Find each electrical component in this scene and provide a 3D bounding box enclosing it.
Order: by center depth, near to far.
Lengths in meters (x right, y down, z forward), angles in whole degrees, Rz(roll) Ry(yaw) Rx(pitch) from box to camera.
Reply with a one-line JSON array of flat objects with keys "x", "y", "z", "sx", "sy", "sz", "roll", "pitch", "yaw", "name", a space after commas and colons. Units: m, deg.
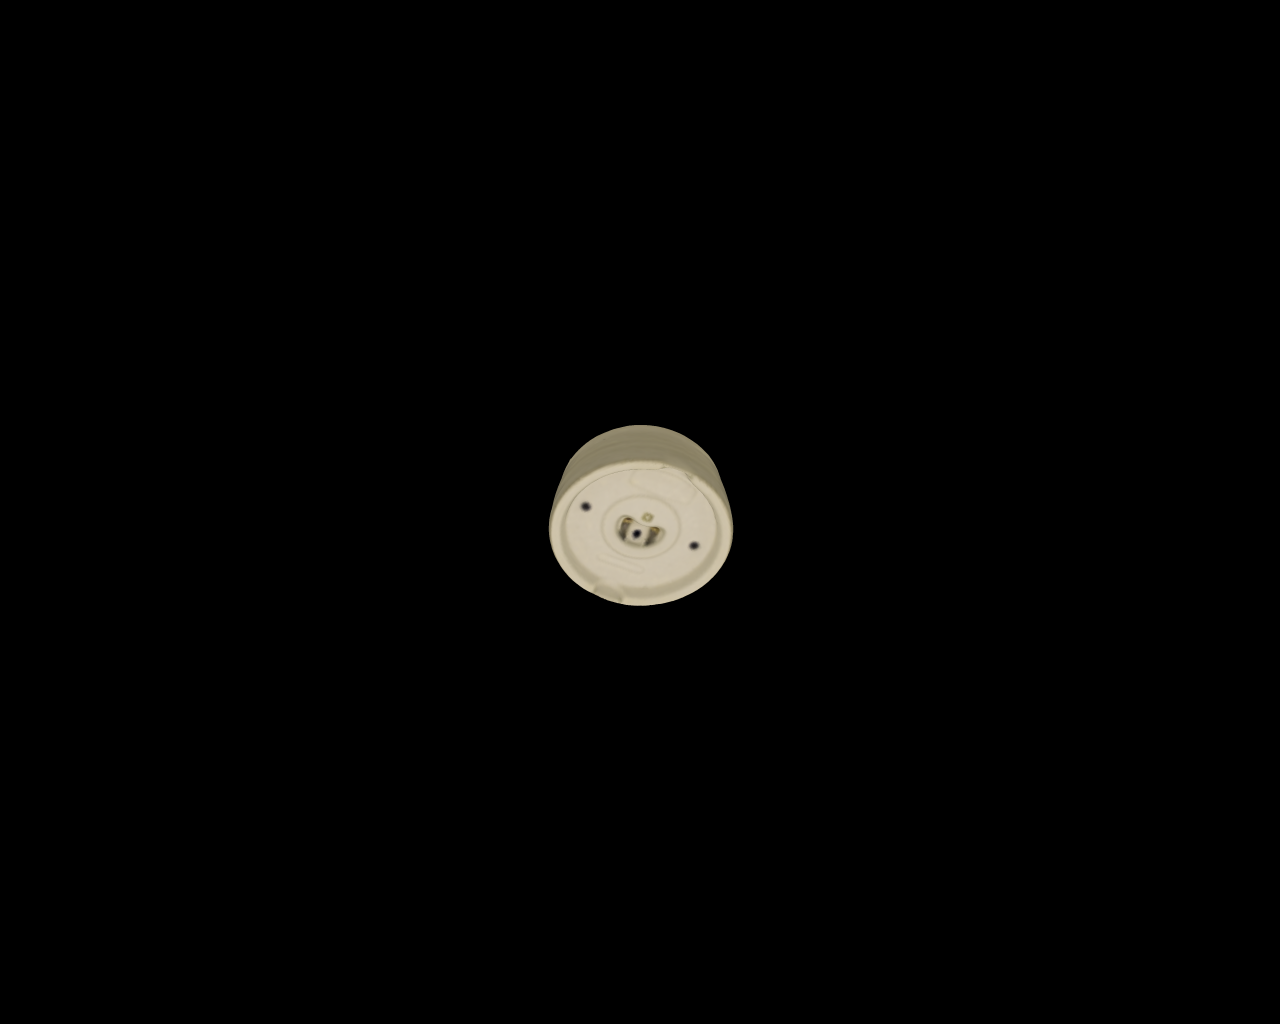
[{"x": 0.001, "y": -0.003, "z": 0.650, "sx": 0.108, "sy": 0.108, "sz": 0.060, "roll": 0, "pitch": 36, "yaw": 0, "name": "electrical component"}]
